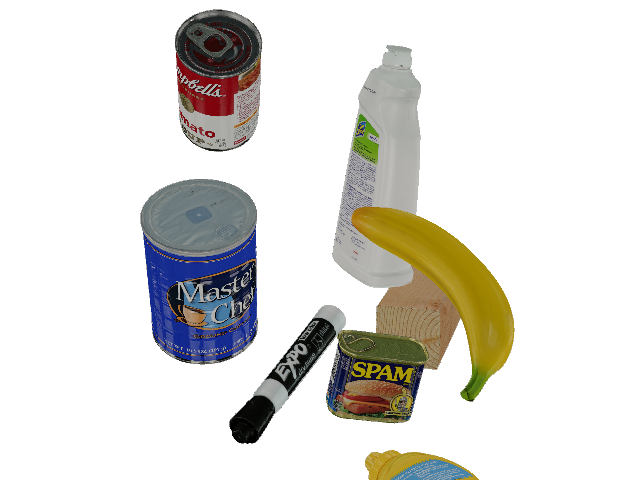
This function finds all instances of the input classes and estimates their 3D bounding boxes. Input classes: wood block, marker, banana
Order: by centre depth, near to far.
[{"bbox_3d":[-0.018,0.077,0.620,0.020,0.020,0.121,0,29,30],"label":"marker"},{"bbox_3d":[0.094,0.031,0.814,0.069,0.037,0.198,-18,49,-17],"label":"banana"},{"bbox_3d":[0.150,0.101,1.558,0.091,0.090,0.205,5,20,16],"label":"wood block"}]

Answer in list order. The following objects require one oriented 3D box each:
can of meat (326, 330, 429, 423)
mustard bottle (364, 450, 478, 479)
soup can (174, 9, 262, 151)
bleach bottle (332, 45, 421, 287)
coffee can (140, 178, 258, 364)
[{"bbox_3d":[0.061,0.153,1.189,0.102,0.084,0.057,8,22,-10],"label":"can of meat"},{"bbox_3d":[0.103,0.233,0.925,0.096,0.058,0.192,-19,27,-30],"label":"mustard bottle"},{"bbox_3d":[-0.083,-0.128,0.869,0.068,0.068,0.102,0,-30,-5],"label":"soup can"},{"bbox_3d":[0.071,-0.082,1.157,0.067,0.251,0.103,-5,24,-31],"label":"bleach bottle"},{"bbox_3d":[-0.109,0.029,0.983,0.103,0.140,0.103,1,40,-1],"label":"coffee can"}]
